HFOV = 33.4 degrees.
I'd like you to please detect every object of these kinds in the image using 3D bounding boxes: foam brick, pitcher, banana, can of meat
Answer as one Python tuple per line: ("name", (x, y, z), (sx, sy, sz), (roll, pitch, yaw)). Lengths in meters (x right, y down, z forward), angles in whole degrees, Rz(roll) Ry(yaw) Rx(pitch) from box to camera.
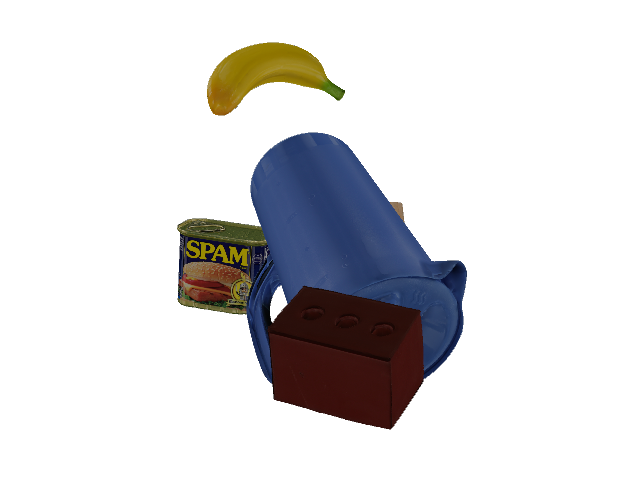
("foam brick", (0.016, 0.067, 0.621), (0.078, 0.051, 0.052), (11, 31, 22))
("pitcher", (0.010, 0.017, 0.935), (0.149, 0.145, 0.243), (-3, 38, -20))
("banana", (-0.050, -0.153, 0.987), (0.070, 0.037, 0.197), (42, 33, 20))
("can of meat", (-0.100, 0.028, 1.122), (0.102, 0.084, 0.057), (8, 16, 13))

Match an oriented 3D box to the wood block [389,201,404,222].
("wood block", (0.076, 0.022, 1.550), (0.091, 0.090, 0.206), (4, 25, -1))
